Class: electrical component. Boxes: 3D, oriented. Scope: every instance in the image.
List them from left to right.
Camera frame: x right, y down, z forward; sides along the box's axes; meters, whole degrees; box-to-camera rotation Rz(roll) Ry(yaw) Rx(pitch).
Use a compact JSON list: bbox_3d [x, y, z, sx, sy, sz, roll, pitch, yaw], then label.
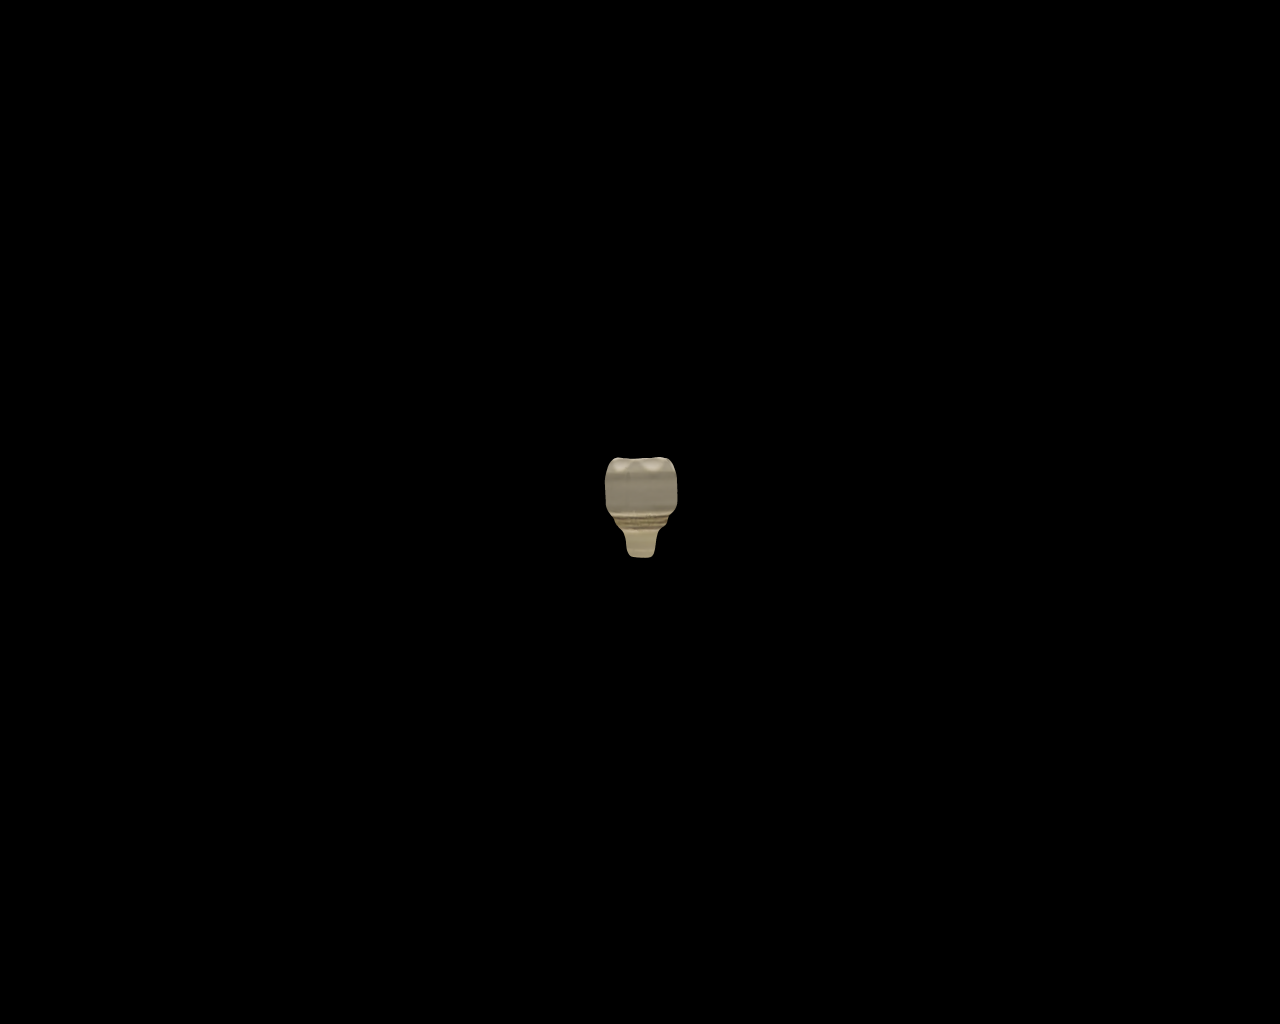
[{"bbox_3d":[0.001,-0.003,0.650,0.043,0.062,0.043,0,2,0],"label":"electrical component"}]
